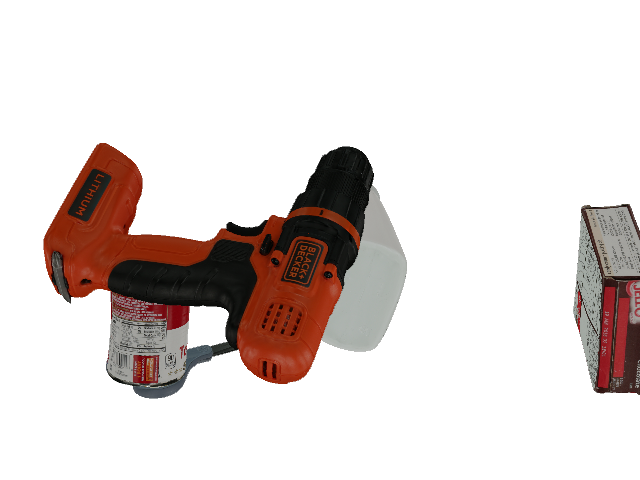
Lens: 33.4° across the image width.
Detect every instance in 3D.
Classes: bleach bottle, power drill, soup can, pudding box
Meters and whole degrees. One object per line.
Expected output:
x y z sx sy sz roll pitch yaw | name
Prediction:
0.027 0.007 0.997 0.068 0.103 0.251 19 16 -8 | bleach bottle
-0.068 -0.007 0.693 0.188 0.184 0.057 13 -40 10 | power drill
-0.143 0.063 0.890 0.068 0.102 0.068 5 15 -1 | soup can
0.200 0.037 0.731 0.039 0.090 0.113 0 27 4 | pudding box

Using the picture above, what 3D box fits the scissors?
-0.130 0.134 1.160 0.201 0.016 0.096 -3 27 -22 | scissors
